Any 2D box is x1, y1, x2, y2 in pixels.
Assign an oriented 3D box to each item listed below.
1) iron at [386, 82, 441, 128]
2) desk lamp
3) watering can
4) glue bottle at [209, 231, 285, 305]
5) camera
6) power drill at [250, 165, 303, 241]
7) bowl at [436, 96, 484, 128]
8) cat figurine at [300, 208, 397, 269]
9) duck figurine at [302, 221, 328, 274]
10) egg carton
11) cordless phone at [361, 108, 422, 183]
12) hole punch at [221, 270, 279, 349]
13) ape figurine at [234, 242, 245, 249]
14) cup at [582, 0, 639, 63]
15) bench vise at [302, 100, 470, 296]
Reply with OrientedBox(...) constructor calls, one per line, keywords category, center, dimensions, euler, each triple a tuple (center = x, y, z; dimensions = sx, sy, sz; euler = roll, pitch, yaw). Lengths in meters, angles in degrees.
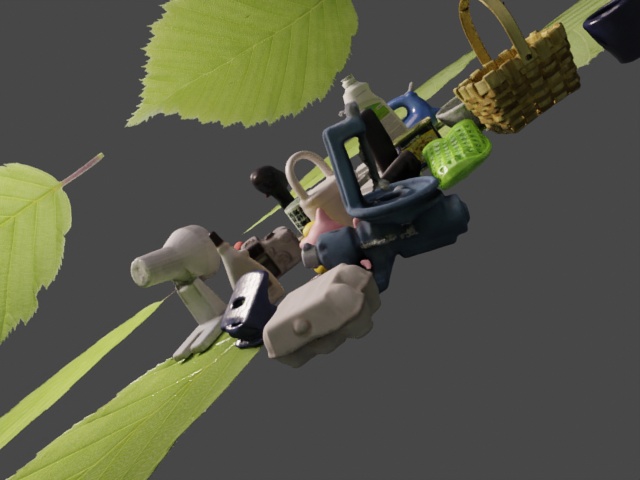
OrientedBox(category="iron", center=(0.198, -0.303, 1.553), dimensions=(0.258, 0.141, 0.118), euler=(-37, 11, 0))
OrientedBox(category="desk lamp", center=(-0.265, 0.094, 1.148), dimensions=(0.117, 0.214, 0.203), euler=(-30, 13, 33))
OrientedBox(category="watering can", center=(0.016, -0.085, 1.065), dimensions=(0.172, 0.194, 0.101), euler=(-29, 13, 34))
OrientedBox(category="glue bottle", center=(-0.142, 0.053, 1.037), dimensions=(0.078, 0.173, 0.037), euler=(-41, 12, -19))
OrientedBox(category="camera", center=(-0.116, 0.028, 1.255), dimensions=(0.143, 0.101, 0.136), euler=(-38, 11, -3))
OrientedBox(category="power drill", center=(-0.085, -0.095, 1.387), dimensions=(0.075, 0.208, 0.229), euler=(-35, 11, 7))
OrientedBox(category="bowl", center=(0.333, -0.282, 1.213), dimensions=(0.167, 0.075, 0.167), euler=(-35, 11, 8))
OrientedBox(category="cat figurine", center=(0.032, 0.003, 0.846), dimensions=(0.067, 0.118, 0.127), euler=(-45, 13, -35))
OrientedBox(category="duck figurine", center=(0.009, 0.004, 1.002), dimensions=(0.104, 0.086, 0.078), euler=(-25, 16, 47))
OrientedBox(category="egg carton", center=(0.001, 0.093, 0.695), dimensions=(0.150, 0.069, 0.107), euler=(-31, 12, 27))
OrientedBox(category="cordless phone", center=(0.102, -0.130, 1.002), dimensions=(0.094, 0.185, 0.148), euler=(-27, 14, 41))
OrientedBox(category="hole punch", center=(-0.112, 0.111, 0.918), dimensions=(0.101, 0.091, 0.108), euler=(-44, 13, -34))
OrientedBox(category="ape figurine", center=(-0.178, 0.046, 1.403), dimensions=(0.077, 0.092, 0.076), euler=(-31, 12, 28))
OrientedBox(category="cup", center=(0.487, -0.336, 0.898), dimensions=(0.118, 0.095, 0.091), euler=(-36, 11, 2))
OrientedBox(category="bench vise", center=(0.052, -0.046, 0.715), dimensions=(0.207, 0.220, 0.121), euler=(-38, 11, -4))
